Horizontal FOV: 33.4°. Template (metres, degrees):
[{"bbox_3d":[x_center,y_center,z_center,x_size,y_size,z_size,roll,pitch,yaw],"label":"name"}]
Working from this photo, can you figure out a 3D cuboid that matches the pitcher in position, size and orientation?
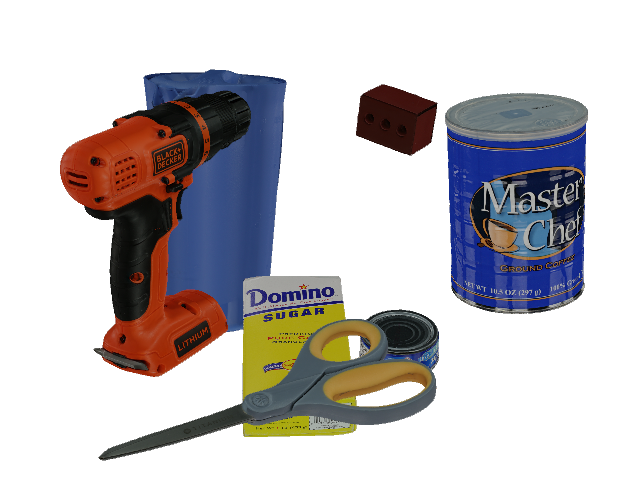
[{"bbox_3d":[-0.096,-0.043,1.032,0.149,0.243,0.145,-2,14,-16],"label":"pitcher"}]

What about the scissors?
[{"bbox_3d":[-0.032,0.087,0.643,0.201,0.016,0.096,-5,34,-9],"label":"scissors"}]

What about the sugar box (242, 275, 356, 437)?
[{"bbox_3d":[-0.022,0.095,0.925,0.093,0.048,0.176,-1,35,-4],"label":"sugar box"}]

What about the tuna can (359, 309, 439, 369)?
[{"bbox_3d":[0.085,0.110,1.146,0.086,0.034,0.086,-1,29,0],"label":"tuna can"}]

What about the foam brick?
[{"bbox_3d":[0.087,-0.140,1.232,0.078,0.053,0.051,23,34,27],"label":"foam brick"}]

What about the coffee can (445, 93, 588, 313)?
[{"bbox_3d":[0.147,-0.030,0.803,0.103,0.140,0.103,-4,22,2],"label":"coffee can"}]

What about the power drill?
[{"bbox_3d":[-0.110,-0.009,0.789,0.057,0.188,0.184,12,26,32],"label":"power drill"}]
